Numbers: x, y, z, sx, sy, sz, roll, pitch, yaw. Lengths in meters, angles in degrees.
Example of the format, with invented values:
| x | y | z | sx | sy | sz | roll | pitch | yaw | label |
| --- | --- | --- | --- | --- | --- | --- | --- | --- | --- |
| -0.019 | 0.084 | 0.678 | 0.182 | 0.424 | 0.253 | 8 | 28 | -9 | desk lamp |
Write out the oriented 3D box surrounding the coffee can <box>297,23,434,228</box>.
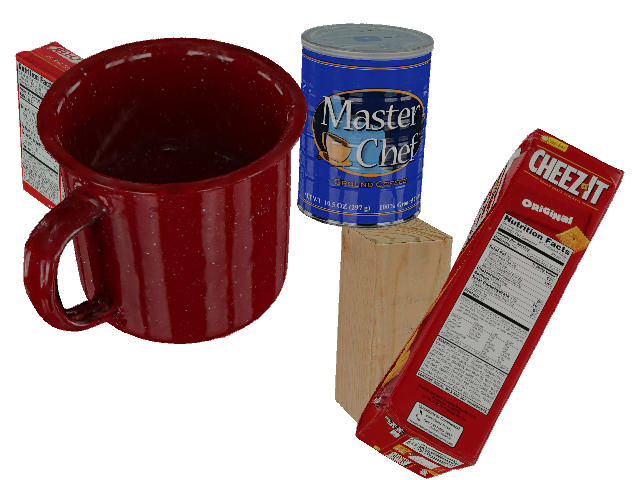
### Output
| x | y | z | sx | sy | sz | roll | pitch | yaw | label |
| --- | --- | --- | --- | --- | --- | --- | --- | --- | --- |
| 0.034 | -0.093 | 0.849 | 0.103 | 0.140 | 0.103 | 2 | 22 | -1 | coffee can |

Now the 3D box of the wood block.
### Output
| x | y | z | sx | sy | sz | roll | pitch | yaw | label |
| --- | --- | --- | --- | --- | --- | --- | --- | --- | --- |
| 0.076 | 0.087 | 1.134 | 0.090 | 0.206 | 0.091 | -4 | 17 | -21 | wood block |

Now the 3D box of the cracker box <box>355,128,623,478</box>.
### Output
| x | y | z | sx | sy | sz | roll | pitch | yaw | label |
| --- | --- | --- | --- | --- | --- | --- | --- | --- | --- |
| 0.107 | 0.050 | 0.725 | 0.072 | 0.213 | 0.164 | 29 | -15 | 5 | cracker box |

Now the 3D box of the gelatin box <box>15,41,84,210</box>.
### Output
| x | y | z | sx | sy | sz | roll | pitch | yaw | label |
| --- | --- | --- | --- | --- | --- | --- | --- | --- | --- |
| -0.130 | -0.053 | 0.579 | 0.073 | 0.089 | 0.030 | 32 | 40 | 30 | gelatin box |

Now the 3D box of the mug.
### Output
| x | y | z | sx | sy | sz | roll | pitch | yaw | label |
| --- | --- | --- | --- | --- | --- | --- | --- | --- | --- |
| -0.059 | -0.010 | 0.388 | 0.093 | 0.081 | 0.117 | 26 | 47 | 24 | mug |
